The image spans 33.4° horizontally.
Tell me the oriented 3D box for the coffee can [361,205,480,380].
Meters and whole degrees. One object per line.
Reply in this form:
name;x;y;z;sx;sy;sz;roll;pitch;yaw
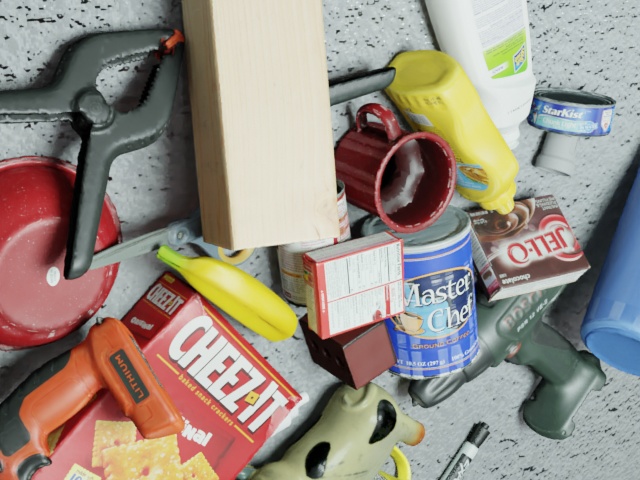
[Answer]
coffee can;0.097;0.047;1.022;0.102;0.103;0.140;-22;118;-27

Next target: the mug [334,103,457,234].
mug;0.060;-0.071;0.967;0.093;0.082;0.117;-34;123;-21

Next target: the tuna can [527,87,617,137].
tuna can;0.254;-0.130;1.079;0.085;0.086;0.034;-7;112;-33

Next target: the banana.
banana;-0.058;0.052;0.904;0.037;0.070;0.197;-50;144;-2

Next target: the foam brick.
foam brick;0.026;0.095;1.006;0.051;0.078;0.053;-31;120;-22

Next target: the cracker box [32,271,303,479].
cracker box;-0.140;0.162;0.916;0.213;0.072;0.164;-48;125;-11

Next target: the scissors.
scissors;-0.111;0.008;0.886;0.201;0.016;0.096;-38;135;-38

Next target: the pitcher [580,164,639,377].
pitcher;0.373;0.028;1.159;0.149;0.145;0.242;42;65;-26

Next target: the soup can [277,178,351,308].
soup can;-0.006;0.001;0.955;0.068;0.069;0.102;-21;118;-28

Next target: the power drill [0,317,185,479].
power drill;-0.200;0.159;0.806;0.187;0.057;0.184;-31;79;-9

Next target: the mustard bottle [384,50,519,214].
mustard bottle;0.135;-0.091;1.003;0.058;0.096;0.191;-49;127;-13

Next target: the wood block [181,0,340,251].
wood block;-0.048;-0.102;0.840;0.090;0.090;0.206;-7;97;-21

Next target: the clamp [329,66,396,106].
clamp;-0.013;-0.124;0.920;0.120;0.039;0.171;35;88;-19

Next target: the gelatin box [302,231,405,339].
gelatin box;0.031;0.038;0.931;0.089;0.030;0.073;-16;116;-25

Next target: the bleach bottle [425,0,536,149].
bleach bottle;0.149;-0.195;0.999;0.102;0.068;0.251;-29;123;-21

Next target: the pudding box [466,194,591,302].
pudding box;0.206;0.008;1.087;0.113;0.090;0.039;-13;154;-21

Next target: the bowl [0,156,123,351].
bowl;-0.217;0.019;0.823;0.161;0.055;0.162;-13;114;-31

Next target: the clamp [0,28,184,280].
clamp;-0.171;-0.083;0.801;0.209;0.036;0.164;-41;101;-30

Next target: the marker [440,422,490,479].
marker;0.152;0.255;1.187;0.020;0.020;0.121;39;83;-38
